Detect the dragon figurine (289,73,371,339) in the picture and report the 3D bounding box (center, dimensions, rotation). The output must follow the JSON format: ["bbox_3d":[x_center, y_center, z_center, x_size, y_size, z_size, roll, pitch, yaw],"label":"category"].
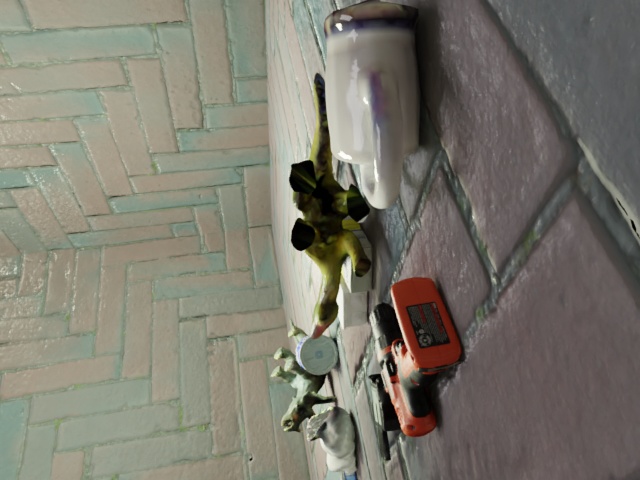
[{"bbox_3d":[0.003,-0.044,0.867,0.240,0.122,0.414,118,152,-77],"label":"dragon figurine"}]

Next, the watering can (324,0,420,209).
[{"bbox_3d":[0.059,-0.162,0.623,0.352,0.104,0.222,-91,-2,-75],"label":"watering can"}]

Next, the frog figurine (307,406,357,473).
[{"bbox_3d":[0.050,0.490,1.244,0.159,0.124,0.136,48,163,-5],"label":"frog figurine"}]
